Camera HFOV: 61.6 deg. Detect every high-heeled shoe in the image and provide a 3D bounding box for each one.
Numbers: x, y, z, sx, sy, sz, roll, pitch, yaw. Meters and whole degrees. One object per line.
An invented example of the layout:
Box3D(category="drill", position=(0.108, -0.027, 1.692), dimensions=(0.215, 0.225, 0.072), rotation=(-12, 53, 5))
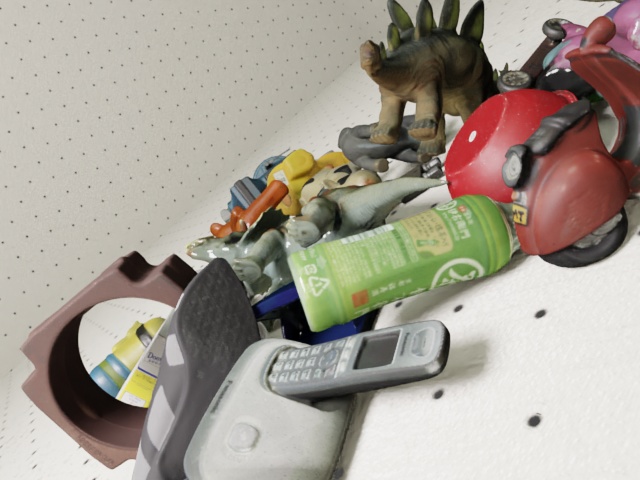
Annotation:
Box3D(category="high-heeled shoe", position=(-0.123, 0.146, 0.503), dimensions=(0.145, 0.086, 0.249), rotation=(-49, 29, 42))

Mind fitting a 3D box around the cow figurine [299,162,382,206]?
Box3D(category="cow figurine", position=(0.031, -0.074, 0.848), dimensions=(0.127, 0.085, 0.195), rotation=(-40, 18, -24))

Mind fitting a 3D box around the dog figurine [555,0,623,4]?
Box3D(category="dog figurine", position=(0.319, -0.272, 0.565), dimensions=(0.172, 0.190, 0.121), rotation=(-6, 52, 57))

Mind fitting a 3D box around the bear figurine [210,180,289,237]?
Box3D(category="bear figurine", position=(-0.111, -0.016, 0.955), dimensions=(0.132, 0.120, 0.196), rotation=(-41, 11, -18))

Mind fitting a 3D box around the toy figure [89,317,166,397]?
Box3D(category="toy figure", position=(-0.298, 0.201, 0.851), dimensions=(0.180, 0.082, 0.089), rotation=(-44, 27, -29))

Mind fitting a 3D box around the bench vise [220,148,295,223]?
Box3D(category="bench vise", position=(-0.115, -0.101, 1.193), dimensions=(0.223, 0.129, 0.240), rotation=(-50, -4, -2))

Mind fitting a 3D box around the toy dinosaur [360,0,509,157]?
Box3D(category="toy dinosaur", position=(0.171, -0.210, 0.696), dimensions=(0.105, 0.198, 0.471), rotation=(4, 6, 33))

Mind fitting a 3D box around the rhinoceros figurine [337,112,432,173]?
Box3D(category="rhinoceros figurine", position=(0.117, -0.151, 0.809), dimensions=(0.190, 0.073, 0.112), rotation=(-19, 17, -29))

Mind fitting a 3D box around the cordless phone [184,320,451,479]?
Box3D(category="cordless phone", position=(0.007, 0.126, 0.384), dimensions=(0.184, 0.088, 0.147), rotation=(-23, 23, 33))

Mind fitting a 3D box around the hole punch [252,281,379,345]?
Box3D(category="hole punch", position=(-0.008, 0.070, 0.553), dimensions=(0.142, 0.092, 0.116), rotation=(-33, 14, 35))

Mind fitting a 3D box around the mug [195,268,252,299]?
Box3D(category="mug", position=(-0.153, 0.075, 0.881), dimensions=(0.107, 0.080, 0.109), rotation=(-11, 25, 39))

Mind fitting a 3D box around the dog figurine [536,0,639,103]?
Box3D(category="dog figurine", position=(0.311, -0.189, 0.507), dimensions=(0.191, 0.108, 0.219), rotation=(-37, 14, 13))

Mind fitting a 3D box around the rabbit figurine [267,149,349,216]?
Box3D(category="rabbit figurine", position=(-0.009, -0.109, 1.029), dimensions=(0.173, 0.122, 0.162), rotation=(-33, 2, -29))

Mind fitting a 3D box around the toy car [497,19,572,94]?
Box3D(category="toy car", position=(0.263, -0.193, 0.656), dimensions=(0.053, 0.089, 0.202), rotation=(25, 55, 28))

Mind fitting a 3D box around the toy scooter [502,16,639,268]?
Box3D(category="toy scooter", position=(0.201, -0.076, 0.391), dimensions=(0.184, 0.135, 0.075), rotation=(-41, 18, 0))

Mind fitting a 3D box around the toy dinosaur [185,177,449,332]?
Box3D(category="toy dinosaur", position=(0.000, -0.008, 0.703), dimensions=(0.405, 0.131, 0.192), rotation=(-23, 23, 28))

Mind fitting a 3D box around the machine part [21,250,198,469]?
Box3D(category="machine part", position=(-0.191, 0.129, 0.586), dimensions=(0.201, 0.201, 0.087), rotation=(-39, 15, 6))

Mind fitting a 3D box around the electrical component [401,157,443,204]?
Box3D(category="electrical component", position=(0.130, -0.080, 0.754), dimensions=(0.094, 0.021, 0.063), rotation=(-34, 17, 22))
